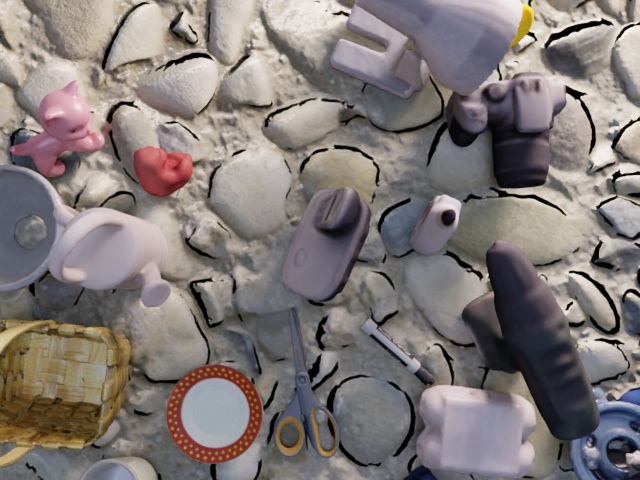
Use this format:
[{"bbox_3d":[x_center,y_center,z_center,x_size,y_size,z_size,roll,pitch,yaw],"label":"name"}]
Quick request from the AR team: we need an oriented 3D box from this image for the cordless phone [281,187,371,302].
[{"bbox_3d":[0.006,0.002,0.697,0.094,0.185,0.148,20,87,3],"label":"cordless phone"}]

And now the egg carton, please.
[{"bbox_3d":[0.199,0.244,0.734,0.150,0.069,0.107,5,86,2],"label":"egg carton"}]

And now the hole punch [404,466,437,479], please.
[{"bbox_3d":[0.127,0.358,0.718,0.108,0.091,0.101,-42,86,-1],"label":"hole punch"}]

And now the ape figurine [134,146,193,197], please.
[{"bbox_3d":[-0.215,-0.098,0.757,0.078,0.092,0.076,34,88,4],"label":"ape figurine"}]

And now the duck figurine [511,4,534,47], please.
[{"bbox_3d":[0.235,-0.297,0.760,0.104,0.086,0.077,-7,86,1],"label":"duck figurine"}]

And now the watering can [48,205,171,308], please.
[{"bbox_3d":[-0.256,0.014,0.700,0.173,0.194,0.101,16,87,3],"label":"watering can"}]

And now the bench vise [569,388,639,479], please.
[{"bbox_3d":[0.376,0.280,0.651,0.121,0.220,0.207,-36,86,-1],"label":"bench vise"}]

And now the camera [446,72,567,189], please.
[{"bbox_3d":[0.245,-0.139,0.741,0.143,0.101,0.137,-1,86,2],"label":"camera"}]

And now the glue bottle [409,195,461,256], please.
[{"bbox_3d":[0.146,-0.022,0.701,0.037,0.173,0.078,23,87,4],"label":"glue bottle"}]

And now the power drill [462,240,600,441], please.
[{"bbox_3d":[0.234,0.111,0.672,0.075,0.208,0.229,-27,86,0],"label":"power drill"}]

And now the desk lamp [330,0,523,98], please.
[{"bbox_3d":[0.117,-0.250,0.696,0.203,0.213,0.118,23,87,3],"label":"desk lamp"}]

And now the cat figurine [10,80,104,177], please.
[{"bbox_3d":[-0.346,-0.147,0.752,0.128,0.118,0.067,-36,86,-1],"label":"cat figurine"}]

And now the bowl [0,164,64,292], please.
[{"bbox_3d":[-0.408,-0.013,0.766,0.167,0.075,0.167,0,86,2],"label":"bowl"}]

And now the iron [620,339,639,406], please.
[{"bbox_3d":[0.517,0.206,0.690,0.258,0.141,0.119,19,87,3],"label":"iron"}]
